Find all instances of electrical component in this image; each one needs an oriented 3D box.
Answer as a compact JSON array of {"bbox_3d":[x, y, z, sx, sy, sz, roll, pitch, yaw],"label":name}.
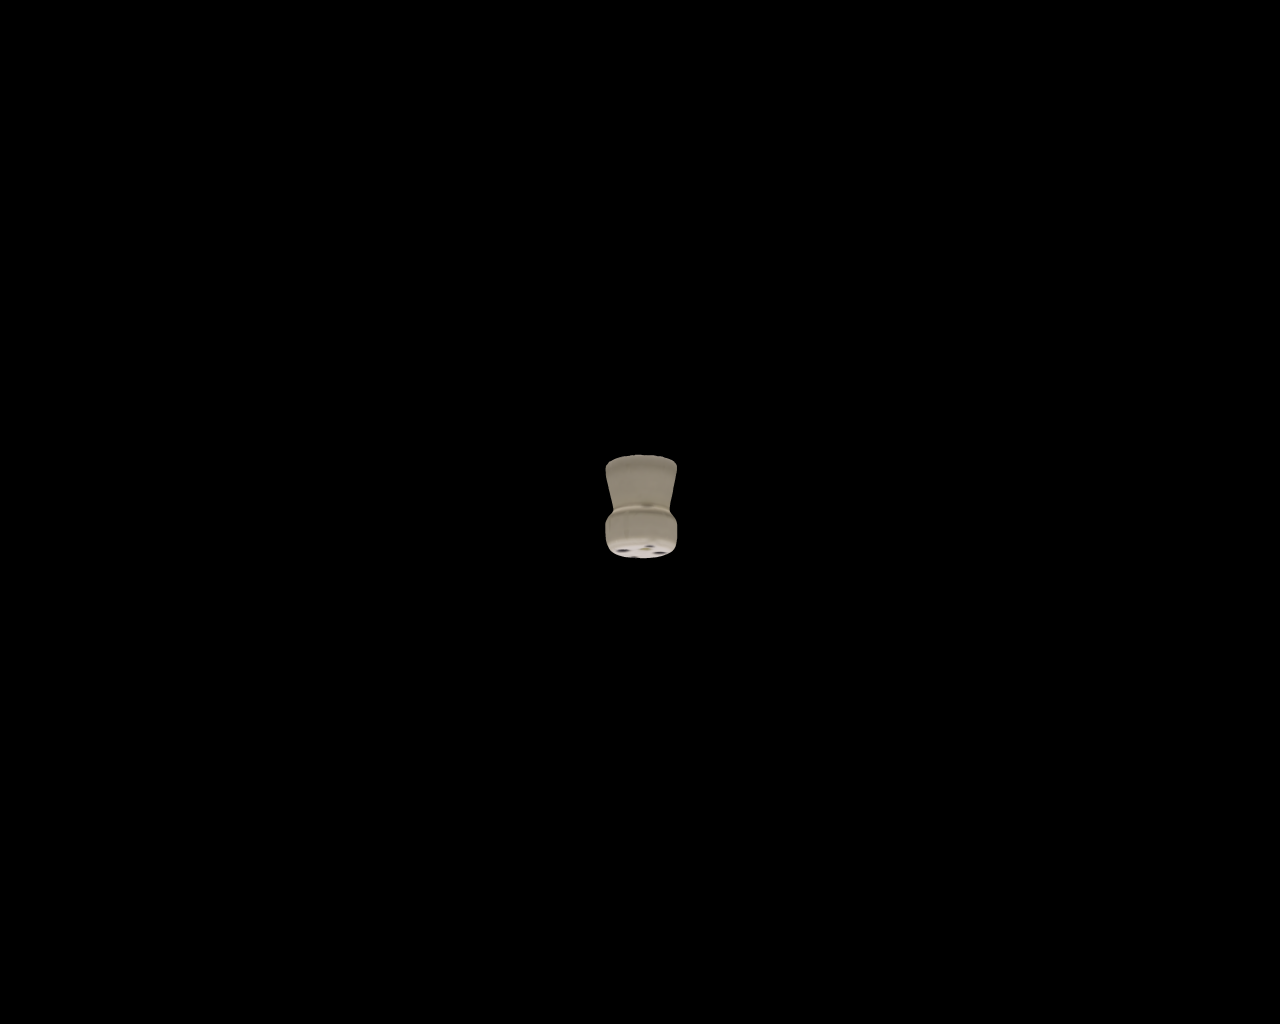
[{"bbox_3d":[0.001,-0.003,0.650,0.045,0.055,0.045,0,-15,0],"label":"electrical component"}]
